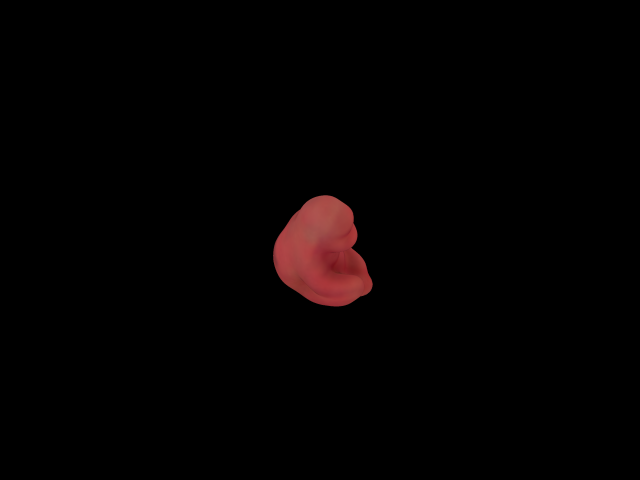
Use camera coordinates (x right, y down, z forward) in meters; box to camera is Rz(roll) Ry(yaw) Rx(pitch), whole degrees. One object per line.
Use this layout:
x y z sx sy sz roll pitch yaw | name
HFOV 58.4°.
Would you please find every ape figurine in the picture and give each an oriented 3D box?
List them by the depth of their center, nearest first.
0.004 0.001 0.400 0.076 0.092 0.078 8 66 4 | ape figurine
